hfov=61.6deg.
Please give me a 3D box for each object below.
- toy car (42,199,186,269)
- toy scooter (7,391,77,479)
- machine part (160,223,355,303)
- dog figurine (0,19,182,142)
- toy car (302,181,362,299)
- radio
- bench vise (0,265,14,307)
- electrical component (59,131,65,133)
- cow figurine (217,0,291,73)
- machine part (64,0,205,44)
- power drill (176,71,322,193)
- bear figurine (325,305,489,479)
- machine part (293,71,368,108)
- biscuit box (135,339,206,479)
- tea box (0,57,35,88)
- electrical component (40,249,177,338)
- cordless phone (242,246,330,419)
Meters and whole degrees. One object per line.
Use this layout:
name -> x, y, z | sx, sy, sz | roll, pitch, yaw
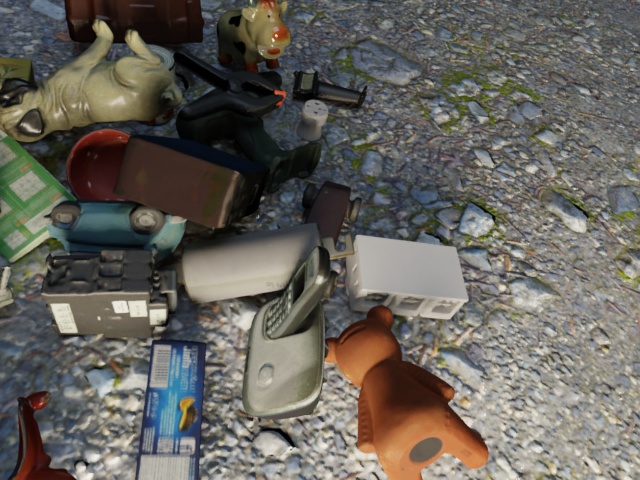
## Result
toy car -> -0.241, 0.002, 0.648 | 0.162, 0.109, 0.102 | -1, 95, -13
toy scooter -> -0.311, 0.203, 0.489 | 0.184, 0.075, 0.135 | 6, 52, -18
machine part -> -0.078, 0.029, 0.664 | 0.243, 0.079, 0.079 | -8, 54, 0
dog figurine -> -0.297, -0.174, 0.694 | 0.173, 0.121, 0.190 | 24, 61, 27
toy car -> -0.002, -0.002, 0.762 | 0.089, 0.053, 0.202 | 14, 53, 7
radio -> -0.146, -0.077, 0.676 | 0.131, 0.073, 0.229 | 20, 11, 0
bench vise -> -0.449, 0.048, 0.536 | 0.224, 0.128, 0.241 | -30, 74, -33
electrical component -> -0.365, -0.189, 0.781 | 0.021, 0.063, 0.094 | 45, 53, 1
cow figurine -> -0.111, -0.352, 0.909 | 0.085, 0.127, 0.195 | -23, 35, -26
machine part -> -0.302, -0.365, 0.869 | 0.201, 0.087, 0.202 | -9, 23, -23
power drill -> -0.093, -0.182, 0.857 | 0.232, 0.086, 0.207 | -32, 72, -35
bear figurine -> 0.084, 0.180, 0.626 | 0.120, 0.131, 0.196 | -35, 32, -1
machine part -> 0.018, -0.277, 0.994 | 0.139, 0.039, 0.084 | 8, 43, -9
biscuit box -> -0.152, 0.203, 0.546 | 0.059, 0.062, 0.203 | 5, 51, -13
tea box -> -0.479, -0.193, 0.727 | 0.170, 0.098, 0.068 | -2, 53, -21
electrical component -> -0.228, 0.062, 0.598 | 0.134, 0.114, 0.058 | 1, 58, -17
cordless phone -> -0.021, 0.105, 0.587 | 0.089, 0.184, 0.147 | 13, 50, -13
